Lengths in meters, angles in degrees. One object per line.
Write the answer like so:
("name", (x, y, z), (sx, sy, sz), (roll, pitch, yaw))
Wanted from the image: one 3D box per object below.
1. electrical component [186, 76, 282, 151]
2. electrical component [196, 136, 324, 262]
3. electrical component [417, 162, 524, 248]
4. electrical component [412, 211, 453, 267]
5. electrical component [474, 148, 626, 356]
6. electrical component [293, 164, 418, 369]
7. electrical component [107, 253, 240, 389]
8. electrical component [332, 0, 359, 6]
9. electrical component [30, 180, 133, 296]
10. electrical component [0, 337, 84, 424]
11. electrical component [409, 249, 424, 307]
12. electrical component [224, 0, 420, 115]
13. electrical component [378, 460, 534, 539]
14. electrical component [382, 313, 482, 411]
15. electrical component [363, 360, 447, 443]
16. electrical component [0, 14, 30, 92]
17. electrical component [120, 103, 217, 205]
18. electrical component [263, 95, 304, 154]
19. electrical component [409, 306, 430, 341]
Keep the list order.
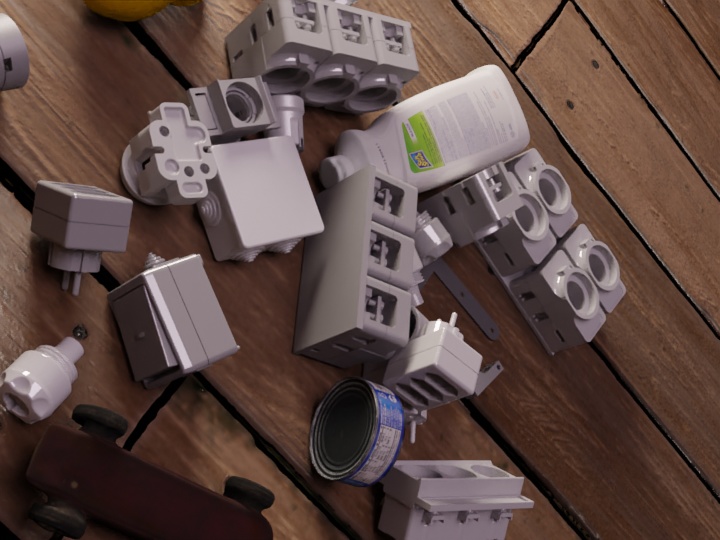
("electrical component", (-0.111, -0.129, 0.897), (0.081, 0.064, 0.042), (-14, 84, -42))
("electrical component", (-0.089, -0.059, 0.899), (0.100, 0.048, 0.099), (-15, 83, -43))
("electrical component", (0.106, -0.058, 1.037), (0.050, 0.089, 0.055), (-29, 93, -43))
("electrical component", (0.056, -0.037, 1.018), (0.062, 0.043, 0.043), (54, 47, -3))
("electrical component", (0.193, -0.021, 1.117), (0.186, 0.060, 0.105), (55, 48, -9))
("electrical component", (0.000, 0.000, 0.923), (0.062, 0.089, 0.150), (22, 60, -33))
("electrical component", (-0.146, 0.034, 0.804), (0.061, 0.062, 0.096), (-22, 88, -43))
("electrical component", (-0.052, -0.292, 1.011), (0.063, 0.079, 0.121), (-42, 102, -20))
("electrical component", (-0.205, -0.020, 0.779), (0.047, 0.066, 0.076), (4, 100, -39))
("electrical component", (-0.217, 0.072, 0.742), (0.043, 0.043, 0.062), (50, 47, -14))
("electrical component", (0.038, 0.005, 0.987), (0.043, 0.043, 0.062), (-25, 91, -43))
("electrical component", (-0.032, -0.189, 0.968), (0.150, 0.089, 0.061), (4, 67, -39))
("electrical component", (0.077, 0.201, 0.923), (0.121, 0.079, 0.063), (8, 97, -38))
("electrical component", (0.065, 0.069, 0.901), (0.047, 0.066, 0.076), (38, 50, -24))
("electrical component", (0.040, 0.113, 0.942), (0.066, 0.047, 0.076), (23, 58, -33))
("electrical component", (-0.274, -0.153, 0.775), (0.047, 0.055, 0.055), (-26, 91, -40))
("electrical component", (-0.153, -0.085, 0.848), (0.058, 0.057, 0.078), (-6, 78, -42))
("electrical component", (-0.068, -0.127, 0.951), (0.040, 0.040, 0.046), (3, 78, -40))
("electrical component", (0.058, 0.064, 0.980), (0.065, 0.044, 0.044), (30, 56, -40))
